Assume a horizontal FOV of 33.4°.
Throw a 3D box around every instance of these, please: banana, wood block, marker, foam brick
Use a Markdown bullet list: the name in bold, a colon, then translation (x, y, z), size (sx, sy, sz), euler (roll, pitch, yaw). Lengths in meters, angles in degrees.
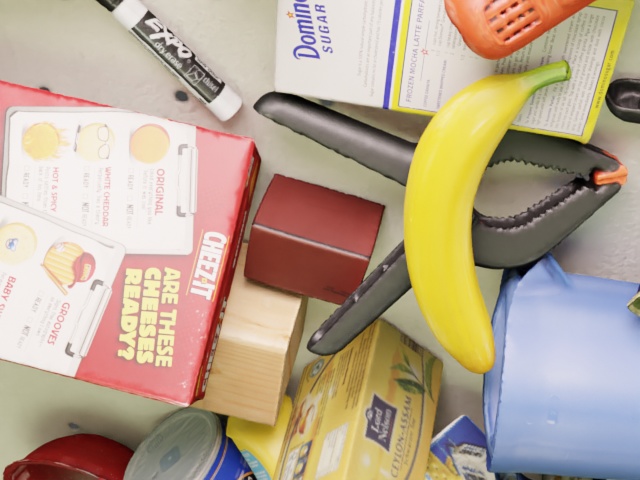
- **banana**: translation (0.078, -0.009, 0.576), size (0.070, 0.037, 0.198), euler (18, 125, 14)
- **wood block**: translation (-0.117, 0.048, 0.745), size (0.206, 0.090, 0.091), euler (13, 135, 4)
- **marker**: translation (-0.093, -0.116, 0.623), size (0.020, 0.020, 0.121), euler (-28, 121, 36)
- **foam brick**: translation (-0.005, 0.001, 0.690), size (0.078, 0.051, 0.053), euler (17, 137, 0)

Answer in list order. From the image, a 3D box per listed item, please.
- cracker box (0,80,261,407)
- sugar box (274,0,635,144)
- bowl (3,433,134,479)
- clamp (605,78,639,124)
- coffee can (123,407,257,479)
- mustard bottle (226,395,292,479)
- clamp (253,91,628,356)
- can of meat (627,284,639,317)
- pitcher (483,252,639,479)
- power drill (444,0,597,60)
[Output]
- **cracker box**: translation (-0.158, -0.002, 0.656), size (0.213, 0.164, 0.072), euler (13, 176, 3)
- **sugar box**: translation (0.066, -0.111, 0.560), size (0.176, 0.048, 0.093), euler (13, 134, 8)
- **bowl**: translation (-0.200, 0.223, 0.963), size (0.162, 0.055, 0.162), euler (14, 140, 12)
- **clamp**: translation (0.240, -0.065, 0.560), size (0.171, 0.039, 0.120), euler (34, 148, -20)
- **coffee can**: translation (-0.082, 0.221, 0.897), size (0.103, 0.102, 0.140), euler (-22, 125, 33)
- **mustard bottle**: translation (-0.023, 0.181, 0.829), size (0.191, 0.058, 0.096), euler (59, 170, 4)
- **clamp**: translation (0.068, -0.031, 0.621), size (0.210, 0.036, 0.164), euler (-17, 107, 8)
- **can of meat**: translation (0.233, 0.012, 0.589), size (0.102, 0.084, 0.057), euler (18, 167, 8)
- **pitcher**: translation (0.223, 0.101, 0.665), size (0.243, 0.145, 0.149), euler (6, 158, 7)
- **power drill**: translation (0.100, -0.191, 0.442), size (0.184, 0.057, 0.187), euler (-33, 114, 13)
